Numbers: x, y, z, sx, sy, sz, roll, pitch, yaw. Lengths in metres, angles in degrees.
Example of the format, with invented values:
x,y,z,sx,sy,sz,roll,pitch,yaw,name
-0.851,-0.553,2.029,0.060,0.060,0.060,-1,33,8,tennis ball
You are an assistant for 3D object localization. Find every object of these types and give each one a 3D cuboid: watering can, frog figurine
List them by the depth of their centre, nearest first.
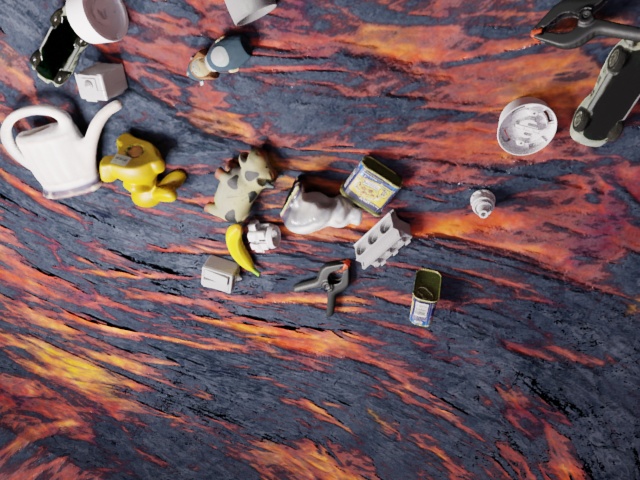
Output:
x,y,z,sx,sy,sz,roll,pitch,yaw,name
0.003,-0.054,1.080,0.159,0.137,0.123,27,82,-9,frog figurine
-0.559,-0.202,1.157,0.347,0.106,0.220,-3,123,18,watering can
